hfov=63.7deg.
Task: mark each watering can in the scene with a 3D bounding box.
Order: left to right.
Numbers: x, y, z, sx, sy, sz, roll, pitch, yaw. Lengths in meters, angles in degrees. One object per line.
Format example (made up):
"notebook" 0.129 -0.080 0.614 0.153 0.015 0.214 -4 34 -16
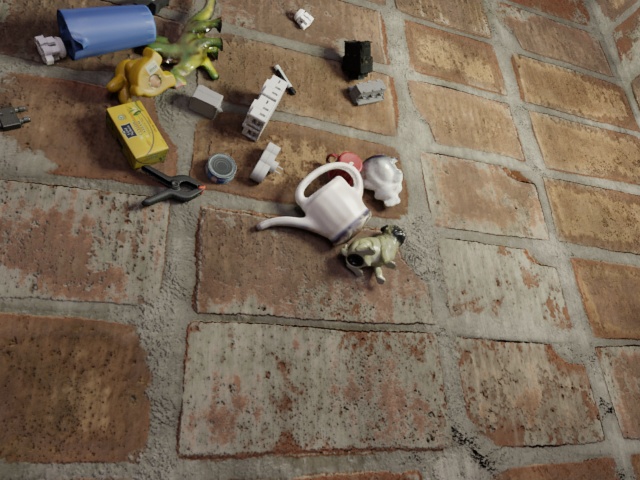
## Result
"watering can" 0.005 -0.075 1.485 0.351 0.103 0.224 -41 90 -18

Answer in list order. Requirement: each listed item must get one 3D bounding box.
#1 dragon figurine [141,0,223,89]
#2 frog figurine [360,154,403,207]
"dragon figurine" -0.425 -0.617 1.581 0.243 0.120 0.418 -3 64 -17
"frog figurine" 0.192 -0.183 1.617 0.137 0.121 0.161 -8 74 8
